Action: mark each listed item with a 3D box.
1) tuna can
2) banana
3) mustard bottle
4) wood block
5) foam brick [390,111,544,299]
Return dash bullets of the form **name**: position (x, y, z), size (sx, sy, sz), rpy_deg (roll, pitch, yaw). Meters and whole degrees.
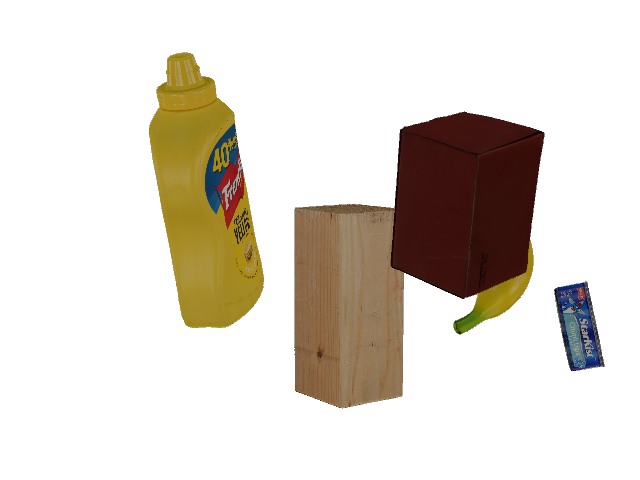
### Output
- **tuna can**: position (0.255, 0.085, 1.055), size (0.034, 0.086, 0.086), rpy_deg (-12, -3, 13)
- **banana**: position (0.137, -0.002, 0.878), size (0.069, 0.037, 0.197), rpy_deg (-3, 38, 5)
- **mustard bottle**: position (-0.084, -0.040, 0.768), size (0.058, 0.191, 0.096), rpy_deg (-1, 25, 16)
- **wood block**: position (0.030, 0.067, 1.168), size (0.090, 0.206, 0.091), rpy_deg (-5, 9, -36)
- **foam brick**: position (0.072, -0.019, 0.535), size (0.052, 0.078, 0.051), rpy_deg (-18, 32, -39)
